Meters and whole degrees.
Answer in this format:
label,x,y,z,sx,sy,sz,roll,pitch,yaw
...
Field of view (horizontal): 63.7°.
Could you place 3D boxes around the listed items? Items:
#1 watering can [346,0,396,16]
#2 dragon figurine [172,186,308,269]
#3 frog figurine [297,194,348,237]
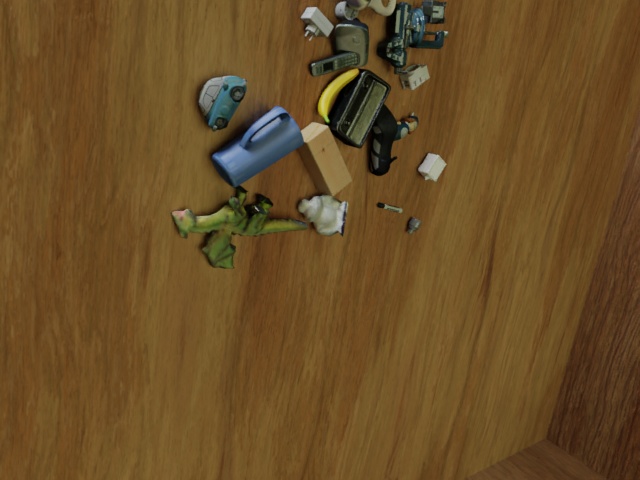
label,x,y,z,sx,sy,sz,roll,pitch,yaw
watering can,0.126,-0.806,1.476,0.228,0.104,0.342,-46,122,-39
dragon figurine,-0.237,-0.018,1.509,0.406,0.124,0.240,26,107,-38
frog figurine,0.005,-0.084,1.666,0.159,0.125,0.135,10,113,-2
